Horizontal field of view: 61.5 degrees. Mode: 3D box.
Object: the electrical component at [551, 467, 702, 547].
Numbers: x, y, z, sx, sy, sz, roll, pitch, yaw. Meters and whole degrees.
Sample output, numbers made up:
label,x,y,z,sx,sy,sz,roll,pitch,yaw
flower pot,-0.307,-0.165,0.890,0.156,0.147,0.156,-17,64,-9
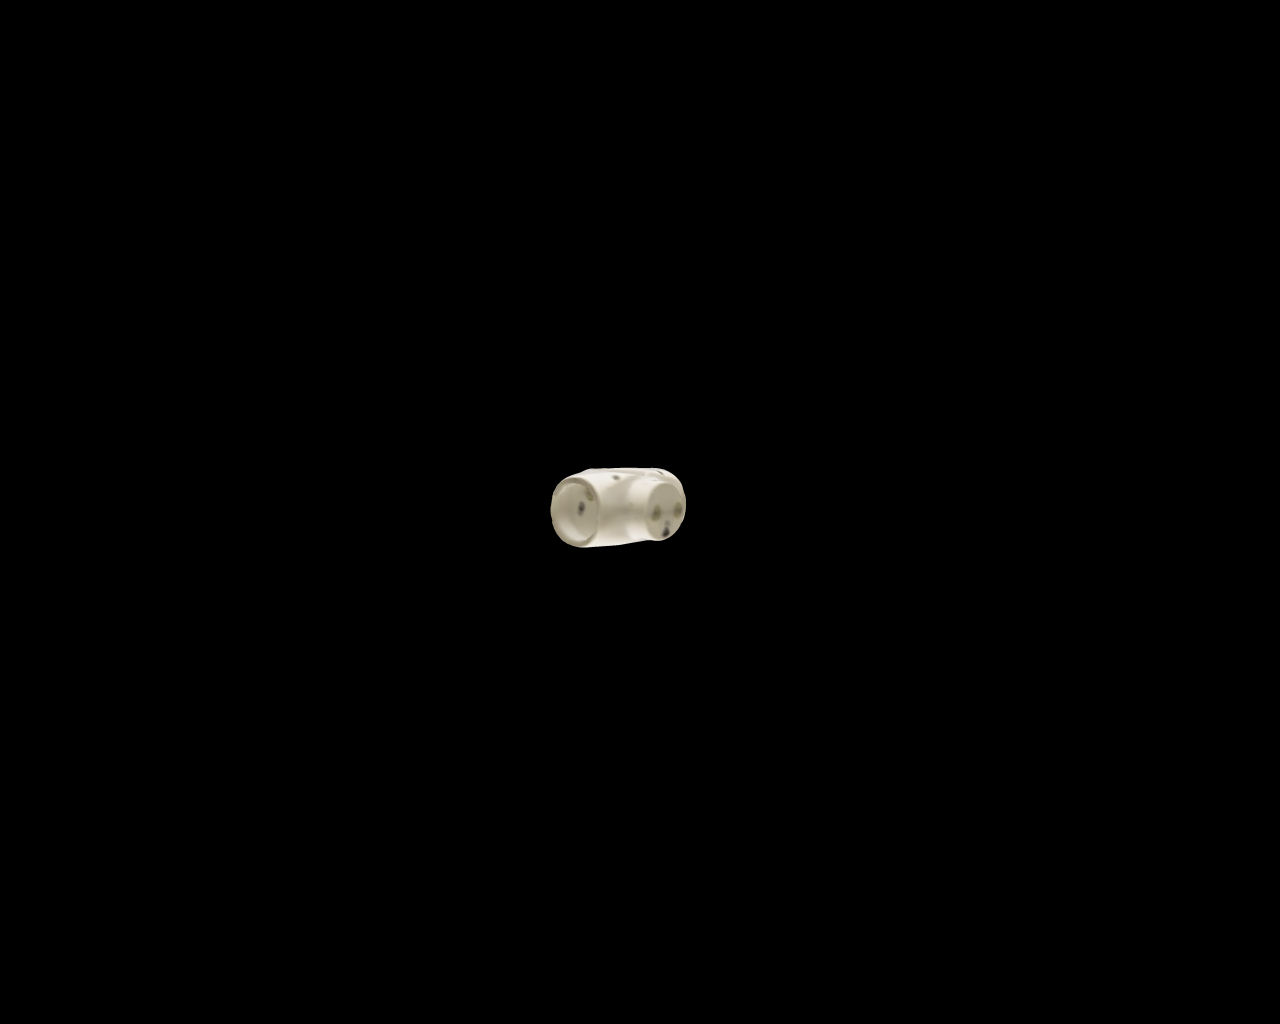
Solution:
label,x,y,z,sx,sy,sz,roll,pitch,yaw
electrical component,0.001,-0.003,0.650,0.079,0.043,0.077,6,9,43
